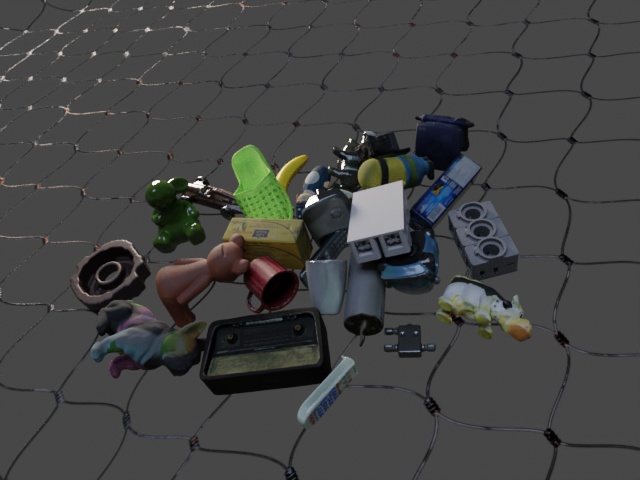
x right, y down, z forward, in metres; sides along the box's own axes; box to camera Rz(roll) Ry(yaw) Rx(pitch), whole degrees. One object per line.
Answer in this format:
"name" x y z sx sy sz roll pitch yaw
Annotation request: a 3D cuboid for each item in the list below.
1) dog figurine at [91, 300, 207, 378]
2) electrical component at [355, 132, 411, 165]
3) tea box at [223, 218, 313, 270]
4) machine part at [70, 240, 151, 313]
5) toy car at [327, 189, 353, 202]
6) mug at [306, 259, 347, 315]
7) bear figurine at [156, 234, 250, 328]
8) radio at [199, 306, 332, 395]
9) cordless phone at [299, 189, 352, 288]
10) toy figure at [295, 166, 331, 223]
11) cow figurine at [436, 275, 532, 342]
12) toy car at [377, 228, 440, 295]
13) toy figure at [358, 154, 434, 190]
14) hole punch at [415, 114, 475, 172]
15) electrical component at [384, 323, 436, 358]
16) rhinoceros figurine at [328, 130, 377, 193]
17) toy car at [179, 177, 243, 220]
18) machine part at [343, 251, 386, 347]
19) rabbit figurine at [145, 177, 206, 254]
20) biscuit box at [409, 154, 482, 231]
"dog figurine" -0.318 0.187 1.059 0.219 0.108 0.192 -11 44 0
"electrical component" 0.149 -0.212 1.238 0.119 0.075 0.047 -16 83 -22
"tea box" -0.111 0.008 1.160 0.170 0.098 0.068 0 49 19
"machine part" -0.477 0.085 1.227 0.179 0.056 0.179 -8 49 9
"toy car" 0.089 -0.063 1.193 0.202 0.056 0.073 17 56 29
"mug" 0.012 0.092 1.053 0.081 0.109 0.107 -1 88 -3
"bear figurine" -0.231 0.077 1.108 0.196 0.131 0.120 -21 50 -5
"radio" -0.098 0.204 0.996 0.230 0.073 0.131 -8 48 8
"cordless phone" -0.002 -0.004 1.107 0.089 0.146 0.184 15 56 38
"toy figure" -0.021 -0.108 1.268 0.064 0.057 0.154 -26 32 51
"cow figurine" 0.302 0.121 0.963 0.168 0.068 0.098 17 50 27
"toy car" 0.179 0.051 1.032 0.109 0.102 0.162 -8 31 22
"toy figure" 0.171 -0.153 1.218 0.180 0.089 0.082 -17 12 -15
"hole punch" 0.280 -0.224 1.248 0.142 0.115 0.092 17 64 29
"electrical component" 0.163 0.181 0.976 0.094 0.021 0.063 -3 48 14
"rhinoceros figurine" 0.087 -0.193 1.299 0.112 0.073 0.190 5 51 22
"toy car" -0.263 -0.108 1.341 0.202 0.053 0.089 16 52 29
"machine part" 0.089 0.095 1.039 0.079 0.079 0.243 -3 49 13
"rabbit figurine" -0.344 -0.080 1.256 0.121 0.170 0.159 -11 48 6
"biscuit box" 0.267 -0.096 1.157 0.059 0.062 0.203 38 66 15
